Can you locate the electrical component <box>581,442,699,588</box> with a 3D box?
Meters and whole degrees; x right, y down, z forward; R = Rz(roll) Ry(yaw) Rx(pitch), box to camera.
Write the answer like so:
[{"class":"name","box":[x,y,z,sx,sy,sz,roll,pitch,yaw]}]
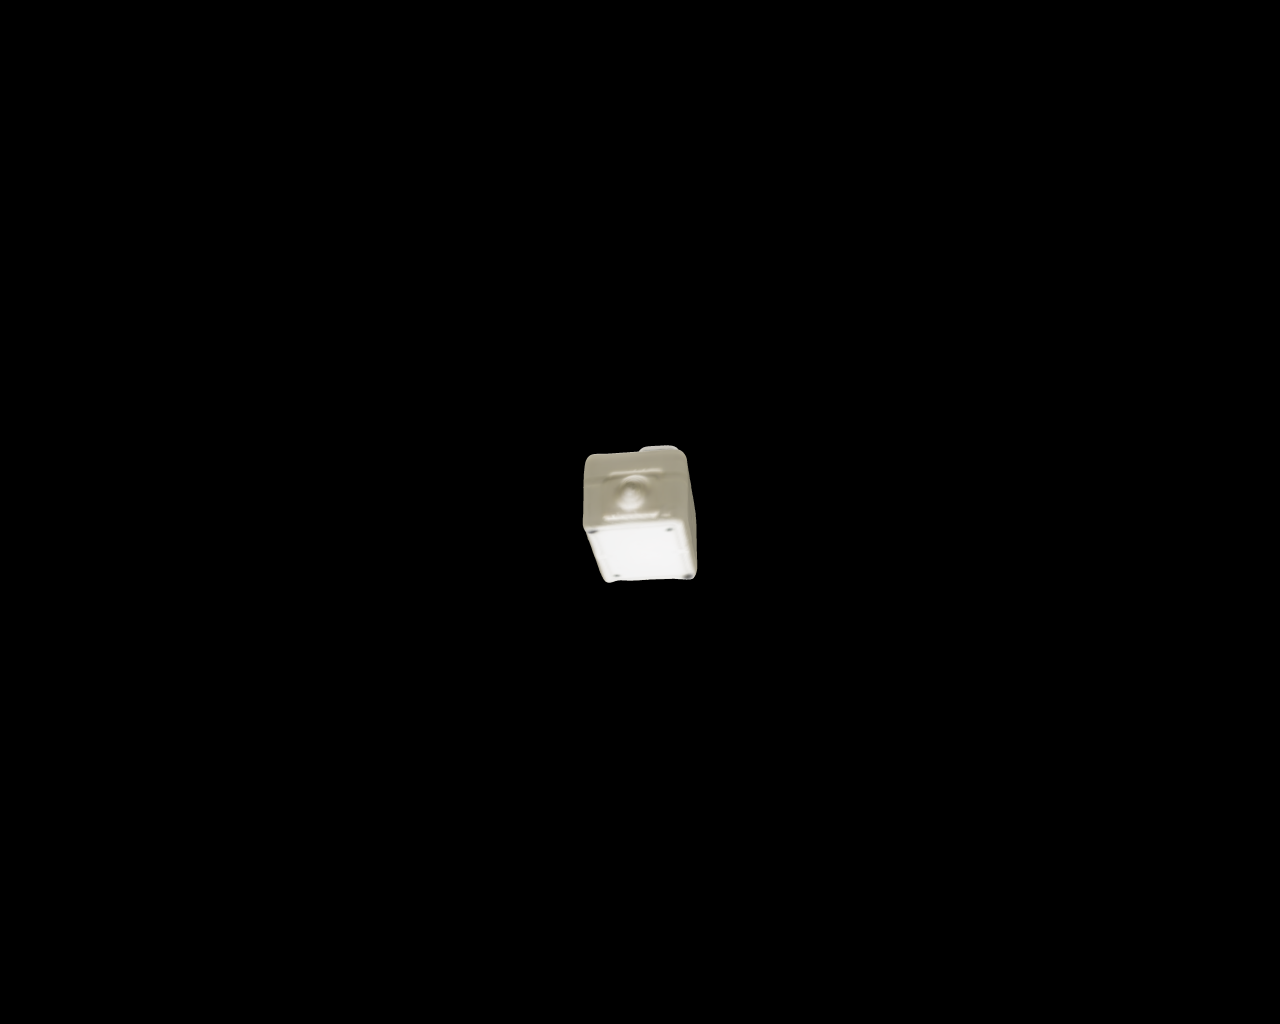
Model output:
[{"class":"electrical component","box":[0.001,-0.003,0.650,0.062,0.061,0.096,-4,-29,7]}]
